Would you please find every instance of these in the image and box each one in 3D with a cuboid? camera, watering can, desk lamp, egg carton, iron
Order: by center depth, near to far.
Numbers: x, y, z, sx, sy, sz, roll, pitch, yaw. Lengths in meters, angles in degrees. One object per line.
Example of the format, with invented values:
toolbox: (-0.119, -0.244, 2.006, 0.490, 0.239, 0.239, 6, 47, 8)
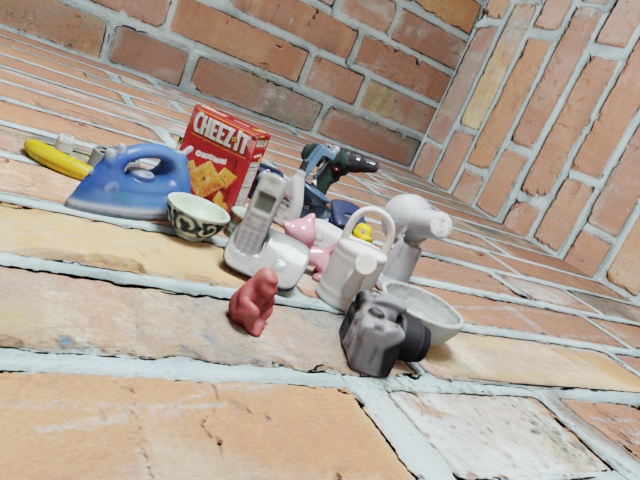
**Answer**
camera: (0.113, 0.147, 0.911, 0.137, 0.101, 0.143, 20, 16, -11)
watering can: (0.076, 0.033, 1.059, 0.101, 0.194, 0.172, 15, 17, -26)
iron: (-0.342, -0.123, 1.074, 0.118, 0.141, 0.259, 31, 17, 26)
desk lamp: (0.202, 0.016, 1.260, 0.118, 0.213, 0.202, 17, 17, -22)
egg carton: (0.012, 0.005, 1.295, 0.150, 0.069, 0.107, 30, 17, 22)

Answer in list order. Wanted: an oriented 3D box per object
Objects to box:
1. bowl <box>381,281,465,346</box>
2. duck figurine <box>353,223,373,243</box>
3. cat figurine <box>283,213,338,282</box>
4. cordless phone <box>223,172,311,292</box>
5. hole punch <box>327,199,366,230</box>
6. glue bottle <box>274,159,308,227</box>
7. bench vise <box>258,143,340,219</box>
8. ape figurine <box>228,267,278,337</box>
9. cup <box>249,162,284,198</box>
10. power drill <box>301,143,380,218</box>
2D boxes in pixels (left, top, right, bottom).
bowl: (0.176, 0.146, 1.054, 0.167, 0.075, 0.167, 22, 16, -6)
duck figurine: (0.094, -0.002, 1.403, 0.078, 0.086, 0.104, 13, 19, -34)
cat figurine: (-0.023, 0.007, 1.146, 0.128, 0.118, 0.067, 21, 16, -8)
cordless phone: (-0.077, -0.014, 1.014, 0.147, 0.185, 0.094, 23, 15, -1)
hole punch: (0.074, -0.047, 1.515, 0.109, 0.091, 0.100, 14, 18, -31)
glue bottle: (-0.066, -0.117, 1.389, 0.078, 0.173, 0.037, 30, 17, 23)
bench vise: (-0.042, -0.152, 1.455, 0.208, 0.220, 0.121, 8, 22, -44)
ape figurine: (-0.091, 0.083, 0.845, 0.076, 0.092, 0.078, 34, 18, 33)
cup: (-0.160, -0.149, 1.508, 0.091, 0.095, 0.118, 32, 18, 29)
power drill: (0.036, -0.175, 1.661, 0.229, 0.208, 0.076, 27, 16, 13)
